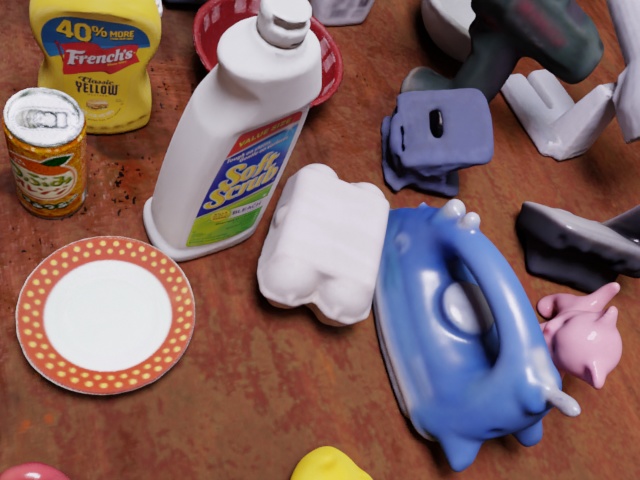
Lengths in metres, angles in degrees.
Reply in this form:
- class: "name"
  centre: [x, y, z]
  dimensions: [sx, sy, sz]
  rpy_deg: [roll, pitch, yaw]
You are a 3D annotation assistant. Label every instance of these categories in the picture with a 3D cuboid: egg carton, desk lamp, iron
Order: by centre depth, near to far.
- class: "iron"
  centre: [0.125, 0.054, 0.499]
  dimensions: [0.119, 0.141, 0.258]
  rpy_deg: [-8, 66, -26]
- class: "egg carton"
  centre: [0.005, 0.002, 0.522]
  dimensions: [0.107, 0.069, 0.150]
  rpy_deg: [20, 57, -11]
- class: "desk lamp"
  centre: [0.350, -0.185, 0.684]
  dimensions: [0.118, 0.213, 0.203]
  rpy_deg: [-17, 70, -29]

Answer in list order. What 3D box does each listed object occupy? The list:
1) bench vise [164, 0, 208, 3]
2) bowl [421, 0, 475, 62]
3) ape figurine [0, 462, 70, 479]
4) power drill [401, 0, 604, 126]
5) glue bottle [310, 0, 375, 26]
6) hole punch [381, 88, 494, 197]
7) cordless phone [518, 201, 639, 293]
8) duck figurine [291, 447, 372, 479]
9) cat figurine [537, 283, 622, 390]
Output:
- class: "bench vise"
  centre: [-0.125, -0.373, 0.587]
  dimensions: [0.122, 0.219, 0.207]
  rpy_deg: [-31, 77, -33]
- class: "bowl"
  centre: [0.199, -0.291, 0.765]
  dimensions: [0.168, 0.074, 0.167]
  rpy_deg: [10, 59, -17]
- class: "ape figurine"
  centre: [-0.168, 0.172, 0.340]
  dimensions: [0.076, 0.092, 0.078]
  rpy_deg: [14, 58, -15]
- class: "power drill"
  centre: [0.178, -0.223, 0.637]
  dimensions: [0.230, 0.208, 0.076]
  rpy_deg: [29, 55, -5]
- class: "glue bottle"
  centre: [0.048, -0.325, 0.661]
  dimensions: [0.078, 0.173, 0.037]
  rpy_deg: [-14, 68, -28]
- class: "hole punch"
  centre: [0.125, -0.112, 0.623]
  dimensions: [0.101, 0.091, 0.108]
  rpy_deg: [10, 59, -17]
- class: "cordless phone"
  centre: [0.314, -0.026, 0.596]
  dimensions: [0.148, 0.185, 0.094]
  rpy_deg: [13, 58, -15]
- class: "duck figurine"
  centre: [0.024, 0.198, 0.409]
  dimensions: [0.078, 0.086, 0.104]
  rpy_deg: [-15, 69, -29]
- class: "cat figurine"
  centre: [0.250, 0.088, 0.547]
  dimensions: [0.067, 0.117, 0.128]
  rpy_deg: [43, 55, 5]
